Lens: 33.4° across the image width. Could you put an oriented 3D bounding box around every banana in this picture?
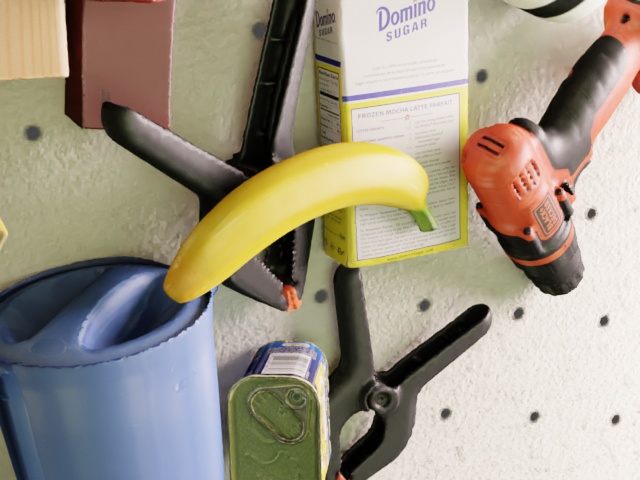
[{"bbox_3d":[-0.003,-0.018,0.616,0.197,0.037,0.069,-14,102,-33],"label":"banana"}]

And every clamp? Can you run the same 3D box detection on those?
[{"bbox_3d":[0.032,0.096,0.740,0.120,0.039,0.171,29,95,-15],"label":"clamp"},{"bbox_3d":[-0.037,-0.045,0.642,0.164,0.036,0.210,-48,140,-28],"label":"clamp"}]

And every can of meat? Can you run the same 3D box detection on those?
[{"bbox_3d":[-0.023,0.122,0.685,0.057,0.084,0.102,0,102,7],"label":"can of meat"}]

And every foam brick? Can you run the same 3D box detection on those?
[{"bbox_3d":[-0.114,-0.104,0.600,0.052,0.051,0.078,-1,107,-23],"label":"foam brick"}]

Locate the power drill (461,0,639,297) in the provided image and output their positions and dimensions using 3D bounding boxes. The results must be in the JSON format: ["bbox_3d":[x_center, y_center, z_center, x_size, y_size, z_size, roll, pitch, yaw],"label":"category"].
[{"bbox_3d":[0.185,-0.064,0.731,0.187,0.057,0.184,-52,142,-8],"label":"power drill"}]

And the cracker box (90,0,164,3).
[{"bbox_3d":[-0.081,-0.230,0.512,0.072,0.164,0.214,6,109,14],"label":"cracker box"}]

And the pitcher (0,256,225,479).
[{"bbox_3d":[-0.125,0.144,0.633,0.149,0.145,0.243,-5,113,0],"label":"pitcher"}]

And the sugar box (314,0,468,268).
[{"bbox_3d":[0.047,-0.075,0.686,0.093,0.048,0.176,-11,109,-23],"label":"sugar box"}]

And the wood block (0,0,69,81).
[{"bbox_3d":[-0.182,-0.186,0.520,0.090,0.090,0.206,-7,109,-24],"label":"wood block"}]
